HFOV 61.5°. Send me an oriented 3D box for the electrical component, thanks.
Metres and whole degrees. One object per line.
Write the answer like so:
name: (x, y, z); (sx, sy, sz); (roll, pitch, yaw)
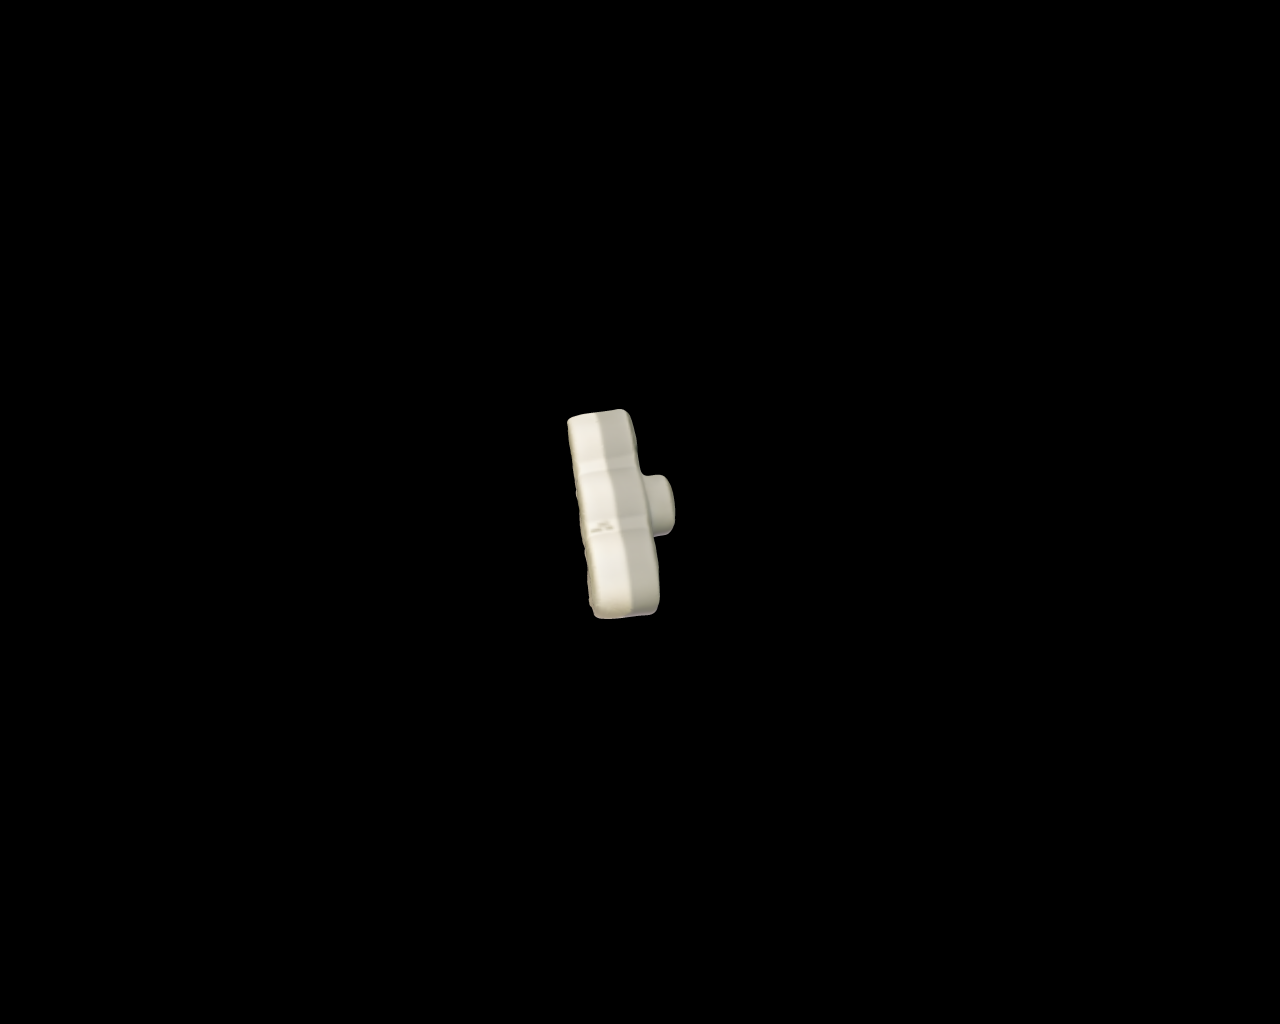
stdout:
electrical component: (0.001, -0.003, 0.650); (0.074, 0.138, 0.052); (-7, -32, -5)
